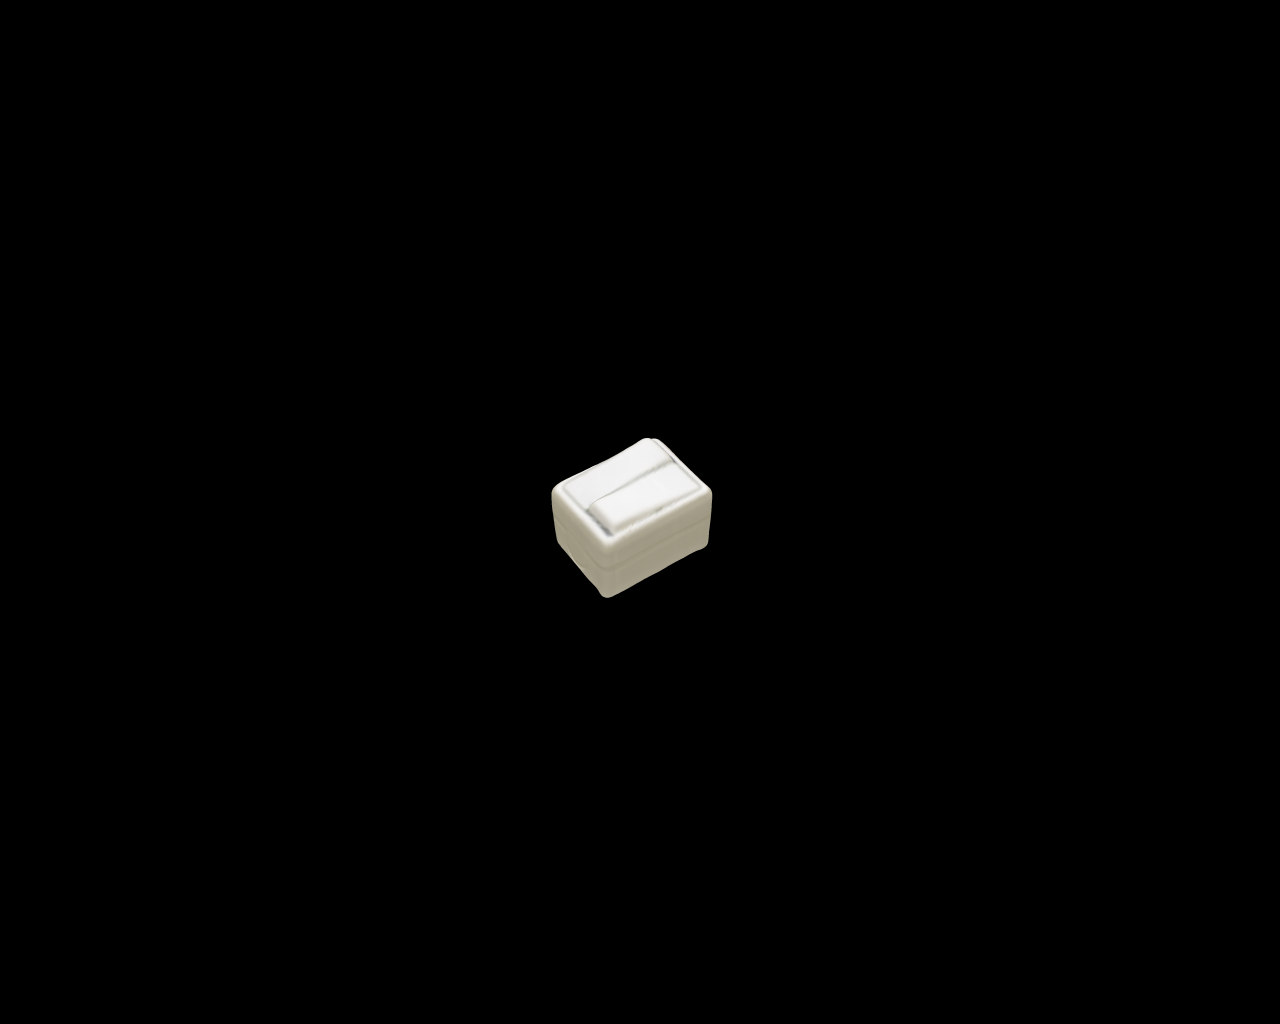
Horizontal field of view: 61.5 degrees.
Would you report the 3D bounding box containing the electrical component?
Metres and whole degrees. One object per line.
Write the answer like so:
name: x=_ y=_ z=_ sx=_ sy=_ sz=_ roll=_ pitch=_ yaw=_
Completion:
electrical component: x=0.001 y=-0.003 z=0.650 sx=0.096 sy=0.061 sz=0.062 roll=-27 pitch=53 yaw=-22
